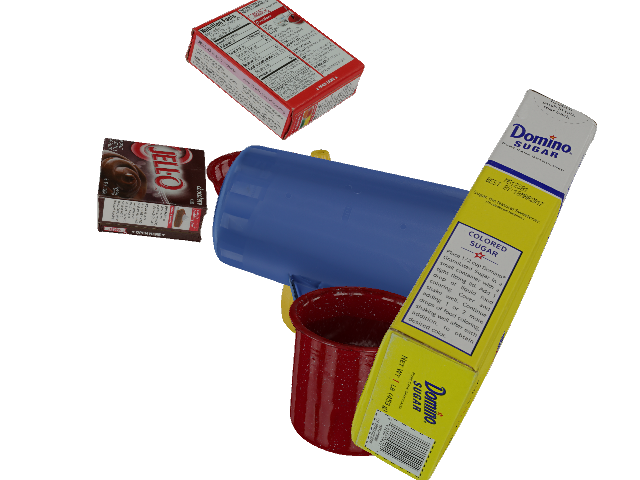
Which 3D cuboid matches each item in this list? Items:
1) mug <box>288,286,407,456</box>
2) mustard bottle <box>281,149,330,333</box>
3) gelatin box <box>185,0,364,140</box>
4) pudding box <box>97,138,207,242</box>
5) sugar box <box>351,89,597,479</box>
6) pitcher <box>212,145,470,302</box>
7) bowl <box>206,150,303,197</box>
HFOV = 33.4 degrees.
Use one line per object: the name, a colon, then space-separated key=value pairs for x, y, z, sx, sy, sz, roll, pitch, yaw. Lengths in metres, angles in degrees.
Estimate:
mug: x=0.026 y=0.081 z=0.701 sx=0.093 sy=0.081 sz=0.117 roll=9 pitch=22 yaw=10
mustard bottle: x=0.003 y=-0.001 z=1.118 sx=0.096 sy=0.192 sz=0.058 roll=-9 pitch=22 yaw=-17
gelatin box: x=-0.029 y=-0.112 z=0.679 sx=0.089 sy=0.030 sz=0.073 roll=39 pitch=50 yaw=16
pudding box: x=-0.144 y=-0.045 z=0.917 sx=0.090 sy=0.039 sz=0.113 roll=5 pitch=32 yaw=-11
sugar box: x=0.075 y=0.017 z=0.499 sx=0.048 sy=0.093 sz=0.176 roll=28 pitch=51 yaw=12
pitcher: x=0.033 y=0.008 z=0.903 sx=0.243 sy=0.145 sz=0.149 roll=16 pitch=19 yaw=11
bowl: x=-0.061 y=-0.058 z=1.310 sx=0.162 sy=0.055 sz=0.162 roll=5 pitch=26 yaw=-2
